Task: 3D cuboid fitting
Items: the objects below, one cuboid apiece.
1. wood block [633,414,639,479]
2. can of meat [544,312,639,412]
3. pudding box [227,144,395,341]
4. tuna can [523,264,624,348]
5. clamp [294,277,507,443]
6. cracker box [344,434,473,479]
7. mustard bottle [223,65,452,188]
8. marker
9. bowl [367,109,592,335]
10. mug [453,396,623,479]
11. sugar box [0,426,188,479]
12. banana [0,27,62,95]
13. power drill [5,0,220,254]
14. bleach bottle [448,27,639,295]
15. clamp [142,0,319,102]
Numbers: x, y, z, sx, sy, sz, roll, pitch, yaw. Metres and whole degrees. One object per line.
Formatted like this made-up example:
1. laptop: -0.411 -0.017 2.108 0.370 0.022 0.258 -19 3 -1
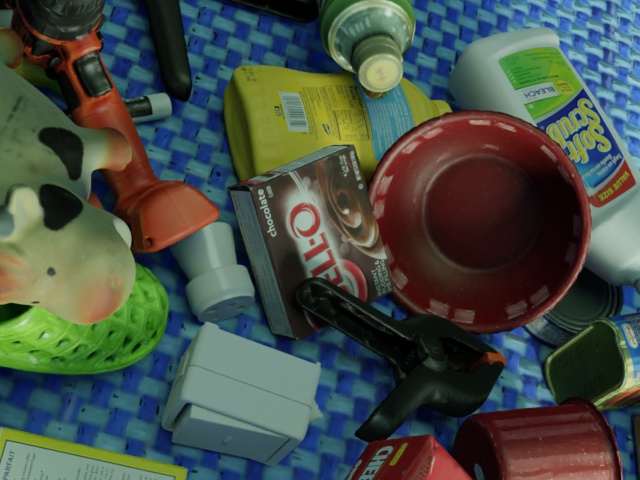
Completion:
1. wood block: 0.285 0.213 0.730 0.090 0.091 0.206 12 59 -16
2. can of meat: 0.223 0.087 0.768 0.083 0.102 0.057 -6 65 -23
3. pudding box: -0.005 0.001 0.733 0.089 0.039 0.113 -25 104 -32
4. tuna can: 0.187 0.039 0.820 0.086 0.034 0.086 10 60 -17
5. clamp: 0.058 0.074 0.719 0.171 0.039 0.120 3 54 -50
6. cracker box: 0.072 0.240 0.588 0.213 0.072 0.164 47 57 -12
7. mustard bottle: 0.027 -0.085 0.809 0.191 0.058 0.096 -4 65 -24
8. marker: -0.164 -0.086 0.756 0.120 0.020 0.020 -14 69 -28
9. bowl: 0.115 -0.015 0.776 0.162 0.162 0.055 42 17 4
10. mug: 0.139 0.165 0.708 0.081 0.093 0.117 -2 100 -17
11. sugar box: -0.171 0.159 0.604 0.176 0.048 0.093 15 58 -10
12. banana: -0.260 -0.106 0.717 0.197 0.037 0.070 -20 70 -30
13. power drill: -0.131 -0.085 0.666 0.057 0.185 0.187 -27 98 -18
14. bleach bottle: 0.203 -0.057 0.833 0.102 0.068 0.251 -14 58 -27
15. clamp: -0.110 -0.213 0.838 0.164 0.036 0.210 -31 75 -36
